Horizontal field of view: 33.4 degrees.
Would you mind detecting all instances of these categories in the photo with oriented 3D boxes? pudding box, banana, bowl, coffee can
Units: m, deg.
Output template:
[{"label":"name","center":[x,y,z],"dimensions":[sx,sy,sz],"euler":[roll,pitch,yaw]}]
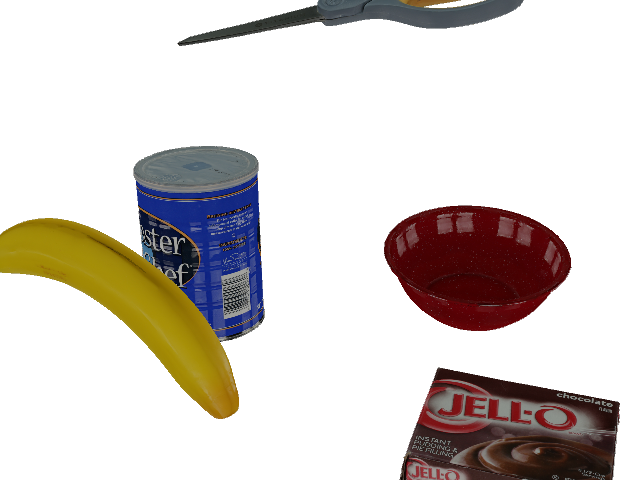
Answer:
[{"label":"pudding box","center":[0.111,0.119,0.612],"dimensions":[0.113,0.039,0.090],"euler":[11,29,13]},{"label":"banana","center":[-0.126,0.035,0.647],"dimensions":[0.198,0.070,0.037],"euler":[26,28,15]},{"label":"bowl","center":[0.135,0.031,0.940],"dimensions":[0.162,0.055,0.162],"euler":[0,32,0]},{"label":"coffee can","center":[-0.100,0.002,0.901],"dimensions":[0.103,0.140,0.103],"euler":[-1,22,0]}]

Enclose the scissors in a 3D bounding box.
[{"label":"scissors","center":[0.021,-0.149,0.634],"dimensions":[0.202,0.016,0.096],"euler":[0,44,19]}]
